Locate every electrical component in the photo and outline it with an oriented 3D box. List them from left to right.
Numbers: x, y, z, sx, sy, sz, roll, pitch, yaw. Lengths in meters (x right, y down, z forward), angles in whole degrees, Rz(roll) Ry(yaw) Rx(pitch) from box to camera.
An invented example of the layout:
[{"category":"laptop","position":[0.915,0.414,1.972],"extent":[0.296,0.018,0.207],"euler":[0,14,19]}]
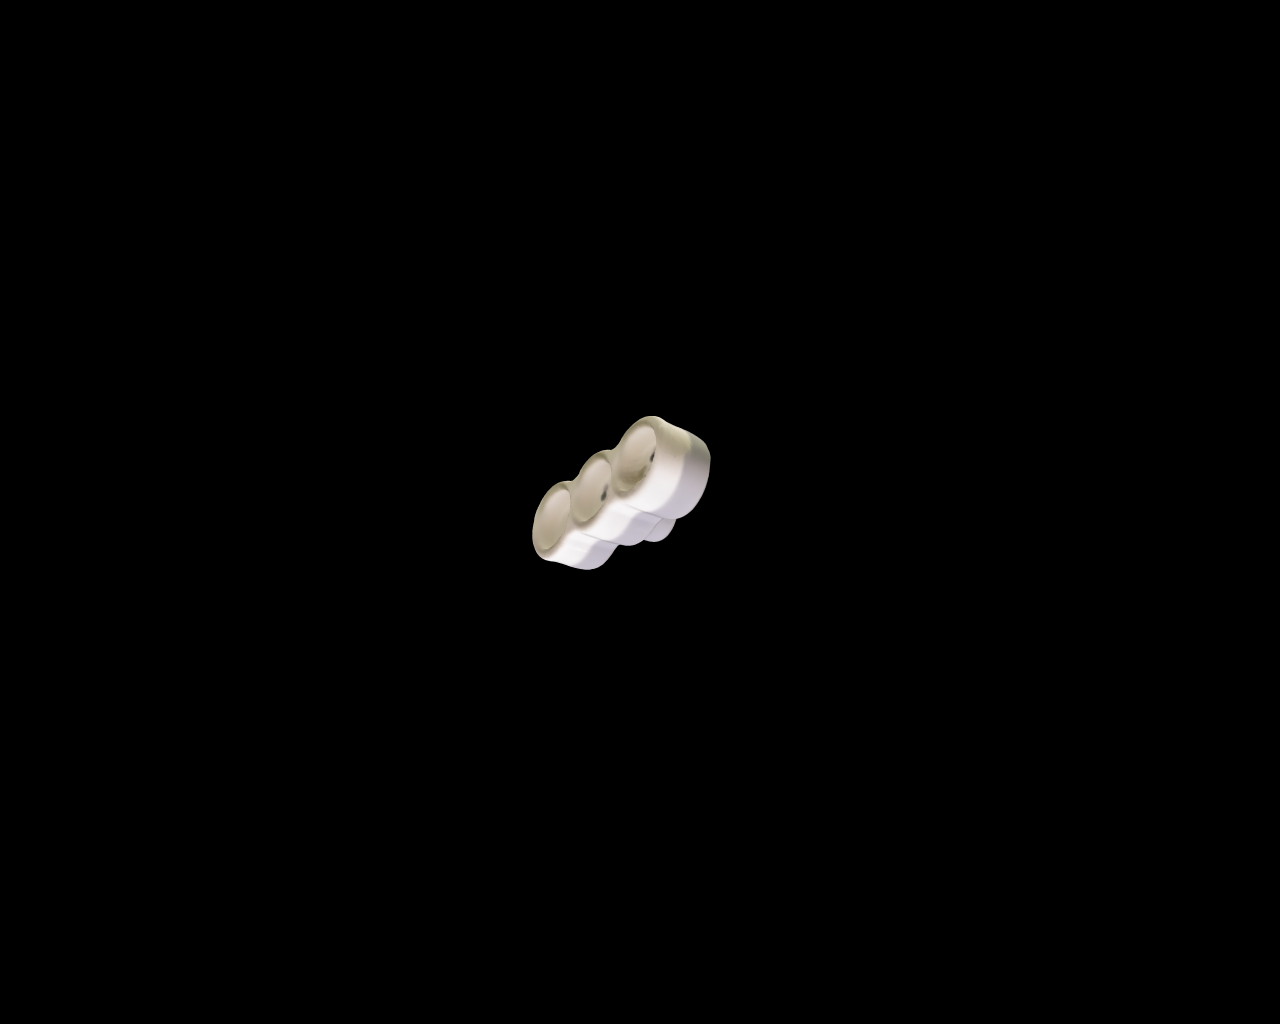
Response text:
[{"category":"electrical component","position":[0.001,-0.003,0.650],"extent":[0.074,0.052,0.138],"euler":[19,-34,-31]}]
